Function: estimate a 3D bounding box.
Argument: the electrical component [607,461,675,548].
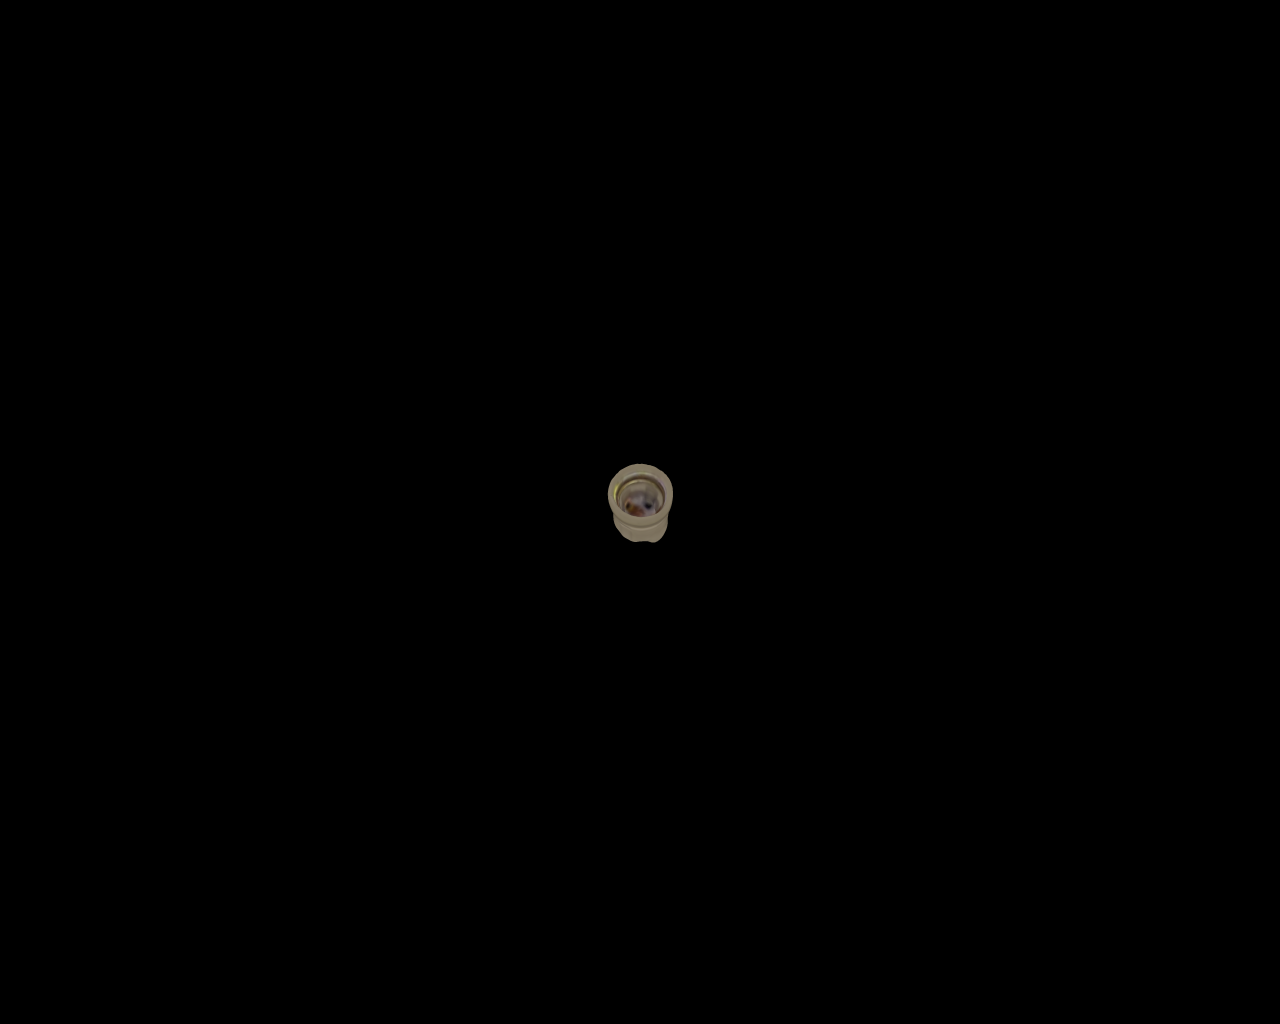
[{"bbox_3d":[0.001,-0.003,0.650,0.040,0.040,0.046,0,-27,0],"label":"electrical component"}]
